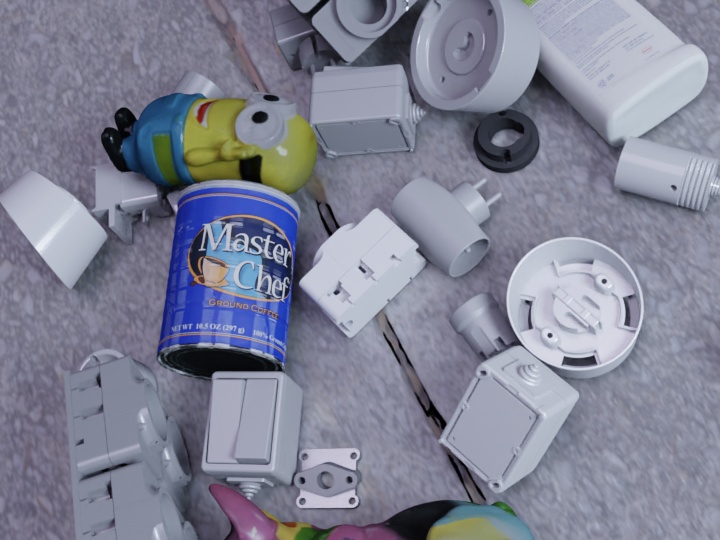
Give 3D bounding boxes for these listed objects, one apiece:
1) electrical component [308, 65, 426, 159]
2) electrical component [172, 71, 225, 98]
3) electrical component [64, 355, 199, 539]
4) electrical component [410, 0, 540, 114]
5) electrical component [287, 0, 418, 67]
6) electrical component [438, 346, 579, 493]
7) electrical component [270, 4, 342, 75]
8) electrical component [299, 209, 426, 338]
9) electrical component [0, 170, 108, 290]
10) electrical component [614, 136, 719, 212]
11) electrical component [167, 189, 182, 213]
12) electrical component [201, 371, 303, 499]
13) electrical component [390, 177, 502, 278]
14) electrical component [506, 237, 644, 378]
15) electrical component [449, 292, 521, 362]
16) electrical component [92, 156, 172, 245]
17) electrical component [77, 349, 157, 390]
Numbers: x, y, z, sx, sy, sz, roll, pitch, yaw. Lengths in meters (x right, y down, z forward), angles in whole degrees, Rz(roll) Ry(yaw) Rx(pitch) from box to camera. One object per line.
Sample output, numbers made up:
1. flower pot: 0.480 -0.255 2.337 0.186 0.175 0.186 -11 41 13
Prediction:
1. electrical component: 0.009 -0.139 0.925 0.096 0.061 0.061 -3 68 14
2. electrical component: -0.163 -0.136 0.980 0.043 0.043 0.081 27 78 23
3. electrical component: -0.165 0.168 0.799 0.060 0.105 0.186 -18 49 0
4. electrical component: 0.100 -0.181 0.892 0.108 0.060 0.108 -6 82 49
5. electrical component: 0.022 -0.275 0.904 0.186 0.060 0.105 -43 99 4
6. electrical component: 0.113 0.102 0.783 0.062 0.061 0.096 40 125 25
7. electrical component: -0.038 -0.202 0.971 0.066 0.047 0.076 -17 65 8
8. electrical component: 0.000 0.000 0.878 0.089 0.050 0.056 -44 65 -5
9. electrical component: -0.272 -0.037 0.942 0.099 0.099 0.064 32 74 24
10. electrical component: 0.247 -0.074 0.846 0.081 0.043 0.043 18 75 21
11. electrical component: -0.140 -0.059 0.947 0.046 0.040 0.040 -29 64 -5
12. electrical component: -0.086 0.130 0.844 0.062 0.061 0.096 -1 69 14
13. electrical component: 0.079 -0.046 0.880 0.079 0.043 0.077 -37 64 -11
14. electrical component: 0.164 0.031 0.814 0.099 0.064 0.099 -5 67 13
15. electrical component: 0.098 0.047 0.840 0.040 0.040 0.046 -34 69 0
16. electrical component: -0.203 -0.069 0.966 0.064 0.042 0.081 -10 67 7
17. electrical component: -0.205 0.096 0.897 0.055 0.047 0.055 -5 68 13
